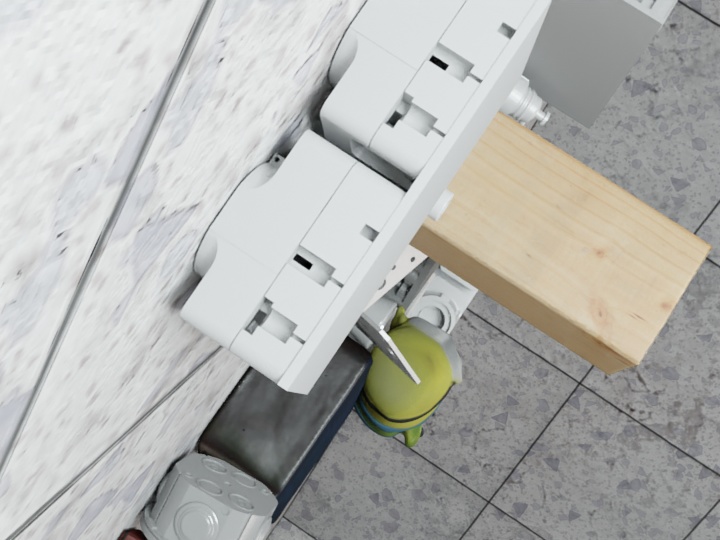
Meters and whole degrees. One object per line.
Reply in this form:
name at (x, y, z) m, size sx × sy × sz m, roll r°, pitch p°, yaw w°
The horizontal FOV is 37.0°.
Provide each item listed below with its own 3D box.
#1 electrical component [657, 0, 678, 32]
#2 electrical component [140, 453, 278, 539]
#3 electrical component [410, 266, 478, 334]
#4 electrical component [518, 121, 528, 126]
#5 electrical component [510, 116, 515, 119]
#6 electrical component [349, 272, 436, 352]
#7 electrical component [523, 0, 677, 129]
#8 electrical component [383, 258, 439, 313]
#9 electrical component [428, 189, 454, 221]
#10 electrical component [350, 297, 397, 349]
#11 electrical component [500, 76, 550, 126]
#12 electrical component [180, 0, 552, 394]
electrical component at (0.217, -0.242, 0.949) m, size 0.056 × 0.109 × 0.108 m, roll -57°, pitch 175°, yaw 35°
electrical component at (-0.096, 0.159, 0.695) m, size 0.051 × 0.080 × 0.080 m, roll -63°, pitch 174°, yaw 7°
electrical component at (0.084, 0.000, 1.204) m, size 0.186 × 0.105 × 0.060 m, roll -57°, pitch 175°, yaw 2°
electrical component at (0.125, -0.134, 1.053) m, size 0.095 × 0.054 × 0.059 m, roll -58°, pitch 174°, yaw 16°
electrical component at (0.107, -0.105, 0.942) m, size 0.080 × 0.080 × 0.051 m, roll -58°, pitch 180°, yaw 19°
electrical component at (0.010, 0.040, 1.014) m, size 0.121 × 0.063 × 0.079 m, roll -58°, pitch 174°, yaw 17°
electrical component at (0.157, -0.184, 0.766) m, size 0.060 × 0.105 × 0.186 m, roll -56°, pitch 175°, yaw -12°
electrical component at (0.056, -0.049, 0.897) m, size 0.089 × 0.062 × 0.150 m, roll -51°, pitch 173°, yaw -42°
electrical component at (0.020, -0.050, 0.574) m, size 0.048 × 0.062 × 0.048 m, roll -55°, pitch 174°, yaw -8°
electrical component at (-0.005, 0.030, 0.868) m, size 0.045 × 0.055 × 0.045 m, roll -56°, pitch 175°, yaw -8°
electrical component at (0.110, -0.136, 0.818) m, size 0.040 × 0.078 × 0.040 m, roll -54°, pitch -170°, yaw 14°
electrical component at (0.001, -0.041, 0.469) m, size 0.186 × 0.060 × 0.105 m, roll -56°, pitch 175°, yaw -5°
